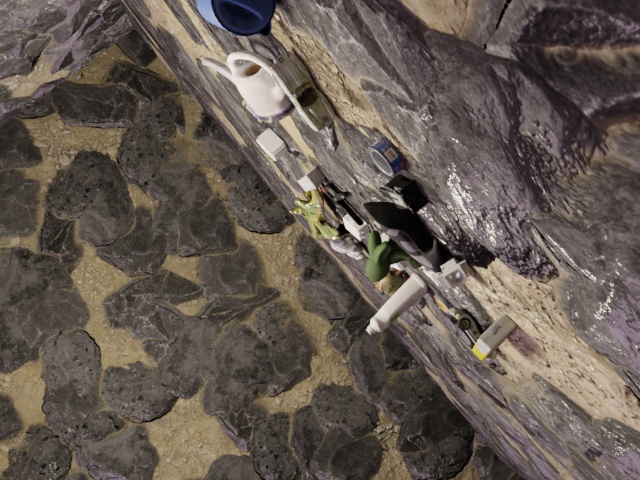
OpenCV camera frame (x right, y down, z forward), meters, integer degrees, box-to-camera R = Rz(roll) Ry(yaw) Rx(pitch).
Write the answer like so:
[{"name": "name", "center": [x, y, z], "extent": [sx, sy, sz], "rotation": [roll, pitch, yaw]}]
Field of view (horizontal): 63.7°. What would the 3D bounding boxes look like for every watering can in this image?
[{"name": "watering can", "center": [-0.199, -0.451, 1.491], "extent": [0.350, 0.105, 0.220], "rotation": [21, 154, 47]}]

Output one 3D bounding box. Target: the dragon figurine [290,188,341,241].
[{"name": "dragon figurine", "center": [0.006, -0.105, 2.090], "extent": [0.243, 0.123, 0.404], "rotation": [48, 159, 4]}]

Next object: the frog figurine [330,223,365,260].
[{"name": "frog figurine", "center": [0.115, 0.028, 2.190], "extent": [0.138, 0.124, 0.156], "rotation": [13, 135, 46]}]
